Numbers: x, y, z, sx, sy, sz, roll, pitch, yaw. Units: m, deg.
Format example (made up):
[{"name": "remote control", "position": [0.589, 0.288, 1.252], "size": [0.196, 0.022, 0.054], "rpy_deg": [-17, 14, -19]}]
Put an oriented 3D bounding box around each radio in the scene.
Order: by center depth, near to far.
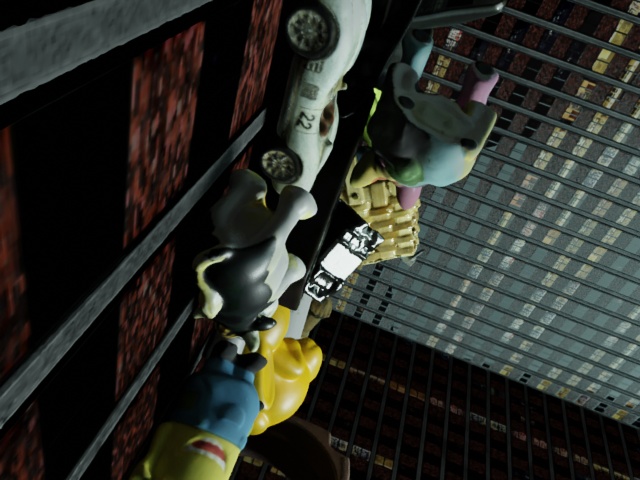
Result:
[{"name": "radio", "position": [-0.015, -0.046, 0.569], "size": [0.131, 0.073, 0.229], "rpy_deg": [105, 7, -66]}]

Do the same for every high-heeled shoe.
[{"name": "high-heeled shoe", "position": [0.065, -0.217, 0.438], "size": [0.248, 0.086, 0.145], "rpy_deg": [-43, -142, 49]}]

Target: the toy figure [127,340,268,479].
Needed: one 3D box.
[{"name": "toy figure", "position": [-0.106, 0.182, 0.475], "size": [0.089, 0.082, 0.180], "rpy_deg": [103, 6, -56]}]

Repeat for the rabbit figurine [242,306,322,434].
[{"name": "rabbit figurine", "position": [-0.077, 0.131, 0.637], "size": [0.162, 0.122, 0.173], "rpy_deg": [-48, 147, -57]}]

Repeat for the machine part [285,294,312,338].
[{"name": "machine part", "position": [-0.059, 0.115, 0.789], "size": [0.079, 0.079, 0.243], "rpy_deg": [100, 8, -77]}]

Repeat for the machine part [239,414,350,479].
[{"name": "machine part", "position": [-0.075, 0.291, 0.635], "size": [0.201, 0.201, 0.087], "rpy_deg": [-62, 175, -71]}]

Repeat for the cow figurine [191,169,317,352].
[{"name": "cow figurine", "position": [-0.058, 0.035, 0.402], "size": [0.167, 0.068, 0.098], "rpy_deg": [103, 14, -52]}]

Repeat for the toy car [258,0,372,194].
[{"name": "toy car", "position": [-0.003, -0.119, 0.420], "size": [0.201, 0.056, 0.073], "rpy_deg": [109, 3, -45]}]

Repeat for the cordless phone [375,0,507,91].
[{"name": "cordless phone", "position": [0.128, -0.247, 0.651], "size": [0.088, 0.184, 0.146], "rpy_deg": [60, 41, -40]}]

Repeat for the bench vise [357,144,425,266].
[{"name": "bench vise", "position": [0.081, -0.052, 0.933], "size": [0.223, 0.241, 0.129], "rpy_deg": [-52, 179, -8]}]

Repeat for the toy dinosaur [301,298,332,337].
[{"name": "toy dinosaur", "position": [-0.061, 0.145, 0.945], "size": [0.471, 0.105, 0.198], "rpy_deg": [-57, 180, -27]}]

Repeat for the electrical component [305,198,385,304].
[{"name": "electrical component", "position": [-0.001, -0.002, 0.675], "size": [0.115, 0.058, 0.134], "rpy_deg": [-47, -142, 2]}]

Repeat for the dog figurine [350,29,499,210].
[{"name": "dog figurine", "position": [0.094, -0.092, 0.578], "size": [0.219, 0.108, 0.191], "rpy_deg": [113, -3, -56]}]
